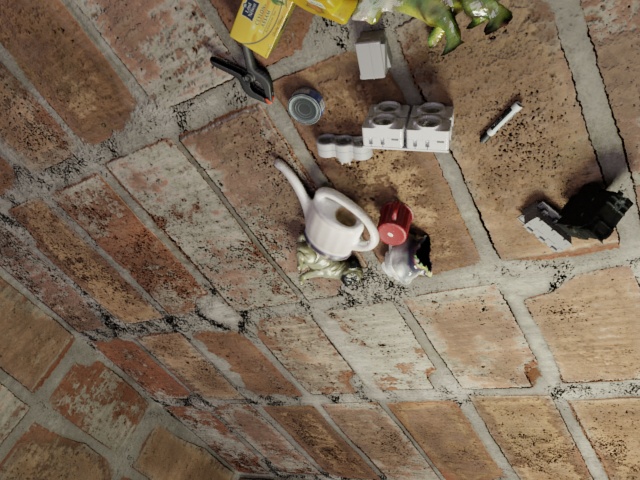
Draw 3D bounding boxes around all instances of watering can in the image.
[{"bbox_3d":[0.004,-0.071,1.401,0.349,0.106,0.219,36,143,12],"label":"watering can"}]

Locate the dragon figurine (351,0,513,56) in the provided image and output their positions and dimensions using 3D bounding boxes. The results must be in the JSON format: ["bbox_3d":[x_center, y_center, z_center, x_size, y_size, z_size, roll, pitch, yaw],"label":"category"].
[{"bbox_3d":[0.237,-0.479,0.911,0.406,0.125,0.240,-21,113,35],"label":"dragon figurine"}]

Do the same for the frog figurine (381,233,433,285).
[{"bbox_3d":[0.221,0.054,1.421,0.158,0.124,0.137,-14,93,43],"label":"frog figurine"}]
